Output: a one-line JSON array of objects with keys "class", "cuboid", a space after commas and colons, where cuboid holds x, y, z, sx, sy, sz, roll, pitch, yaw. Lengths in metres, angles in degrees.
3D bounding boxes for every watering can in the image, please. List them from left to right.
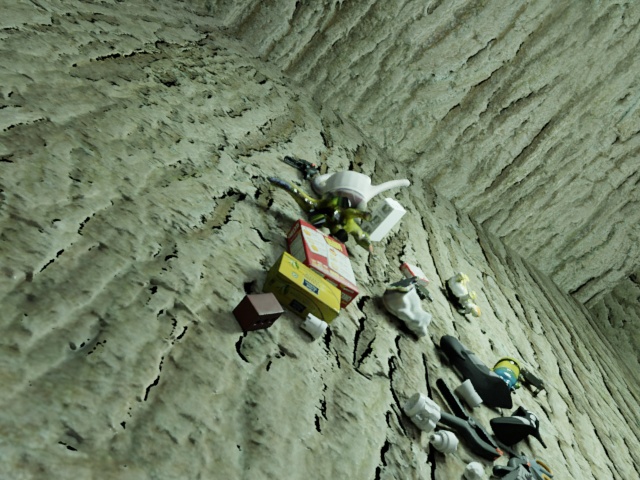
[{"class": "watering can", "cuboid": [0.138, -0.174, 1.807, 0.348, 0.101, 0.229, 5, 35, 8]}]

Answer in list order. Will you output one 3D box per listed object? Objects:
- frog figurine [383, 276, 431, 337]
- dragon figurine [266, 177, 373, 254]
[{"class": "frog figurine", "cuboid": [0.248, 0.197, 1.462, 0.138, 0.122, 0.158, -49, 126, -77]}, {"class": "dragon figurine", "cuboid": [0.005, -0.077, 1.537, 0.408, 0.123, 0.242, 32, -8, -12]}]
